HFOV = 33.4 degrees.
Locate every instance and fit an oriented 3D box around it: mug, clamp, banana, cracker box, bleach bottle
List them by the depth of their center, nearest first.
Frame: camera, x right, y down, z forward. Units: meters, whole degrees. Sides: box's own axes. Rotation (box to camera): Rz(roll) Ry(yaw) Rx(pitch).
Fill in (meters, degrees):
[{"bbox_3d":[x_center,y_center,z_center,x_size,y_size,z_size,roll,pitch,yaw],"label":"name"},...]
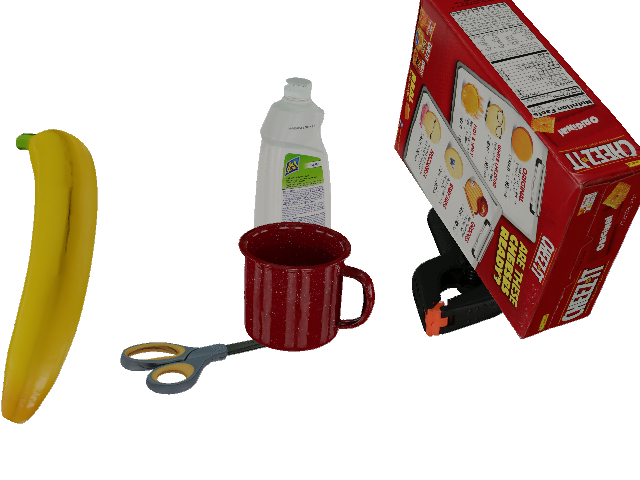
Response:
[{"bbox_3d":[-0.158,0.006,0.631,0.037,0.198,0.070,15,-35,-31],"label":"banana"},{"bbox_3d":[0.139,-0.063,0.786,0.072,0.214,0.164,-16,-37,-19],"label":"cracker box"},{"bbox_3d":[-0.011,0.041,0.890,0.117,0.081,0.093,10,25,15],"label":"mug"},{"bbox_3d":[0.139,0.026,1.020,0.165,0.036,0.209,18,34,30],"label":"clamp"},{"bbox_3d":[-0.027,-0.068,1.260,0.102,0.251,0.068,-13,30,-34],"label":"bleach bottle"}]

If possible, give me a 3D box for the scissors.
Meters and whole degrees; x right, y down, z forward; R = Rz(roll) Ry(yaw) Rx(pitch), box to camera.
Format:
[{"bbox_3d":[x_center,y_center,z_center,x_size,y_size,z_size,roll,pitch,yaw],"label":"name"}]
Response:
[{"bbox_3d":[-0.114,0.132,1.162,0.201,0.016,0.096,-1,27,-20],"label":"scissors"}]
